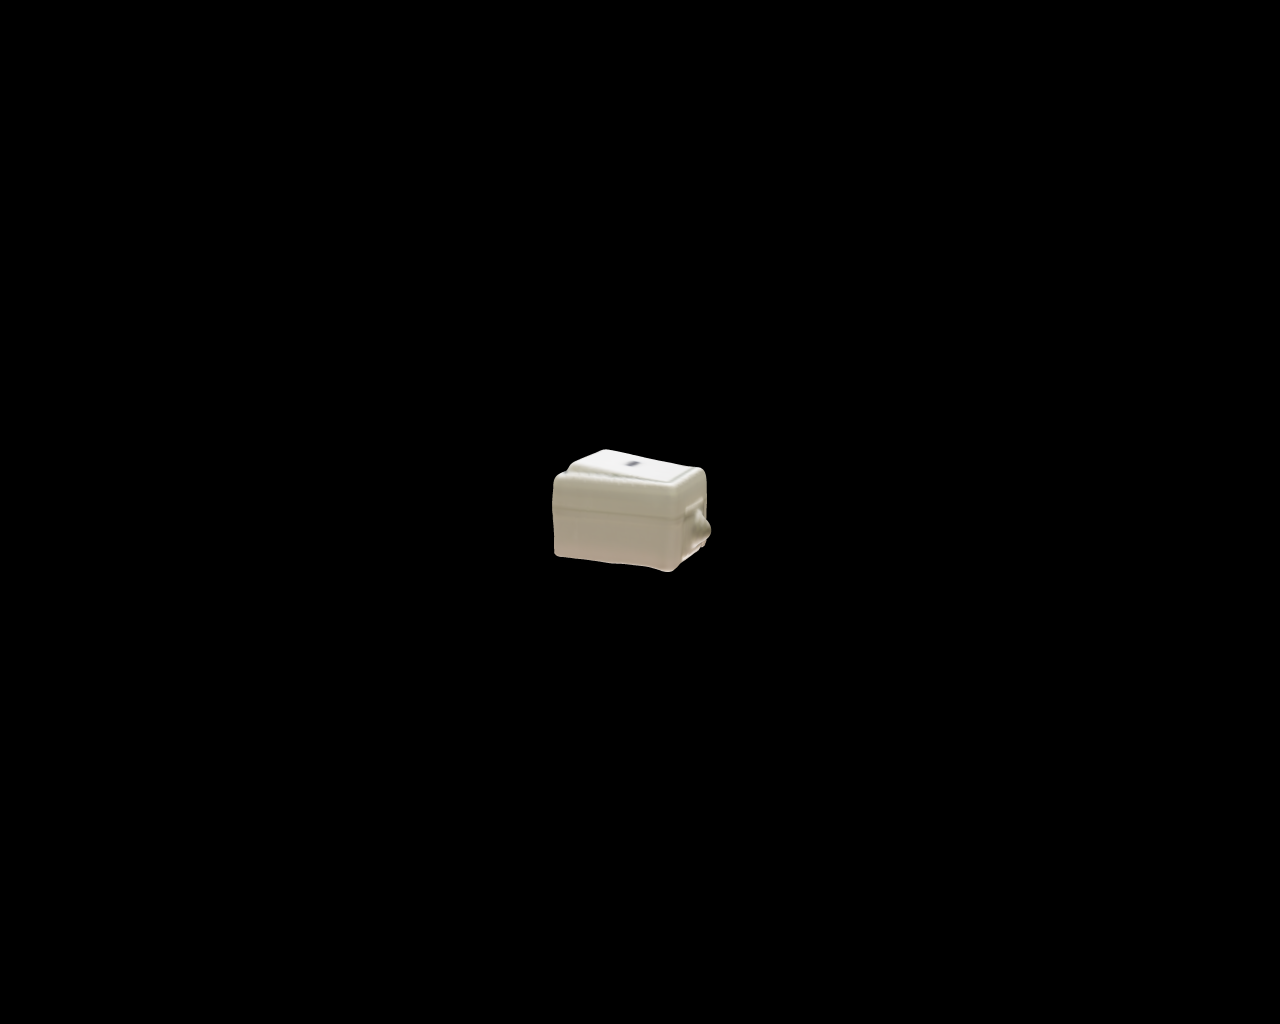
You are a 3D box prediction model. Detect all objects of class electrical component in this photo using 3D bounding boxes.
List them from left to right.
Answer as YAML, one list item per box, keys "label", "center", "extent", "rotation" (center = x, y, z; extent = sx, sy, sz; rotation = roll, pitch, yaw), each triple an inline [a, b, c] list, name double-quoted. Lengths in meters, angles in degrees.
- label: "electrical component"
  center: [0.001, -0.003, 0.650]
  extent: [0.096, 0.061, 0.062]
  rotation: [6, 16, 22]
